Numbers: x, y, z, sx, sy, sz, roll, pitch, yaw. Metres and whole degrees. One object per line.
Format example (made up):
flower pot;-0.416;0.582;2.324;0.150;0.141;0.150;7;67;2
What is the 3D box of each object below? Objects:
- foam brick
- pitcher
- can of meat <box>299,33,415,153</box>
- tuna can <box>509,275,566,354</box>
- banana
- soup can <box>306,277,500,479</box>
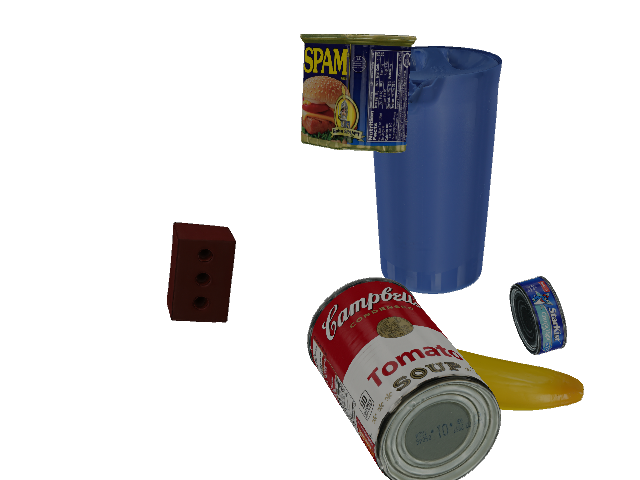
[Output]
foam brick;-0.108;0.028;0.961;0.053;0.078;0.051;3;15;-13
pitcher;0.121;-0.077;1.107;0.149;0.243;0.145;-9;24;-17
can of meat;0.025;-0.111;0.799;0.057;0.084;0.102;-4;11;-28
tuna can;0.245;0.085;1.210;0.033;0.086;0.086;-15;2;-7
banana;0.092;0.088;0.787;0.198;0.037;0.069;19;37;38
soup can;0.041;0.073;0.556;0.068;0.068;0.102;0;26;-22
